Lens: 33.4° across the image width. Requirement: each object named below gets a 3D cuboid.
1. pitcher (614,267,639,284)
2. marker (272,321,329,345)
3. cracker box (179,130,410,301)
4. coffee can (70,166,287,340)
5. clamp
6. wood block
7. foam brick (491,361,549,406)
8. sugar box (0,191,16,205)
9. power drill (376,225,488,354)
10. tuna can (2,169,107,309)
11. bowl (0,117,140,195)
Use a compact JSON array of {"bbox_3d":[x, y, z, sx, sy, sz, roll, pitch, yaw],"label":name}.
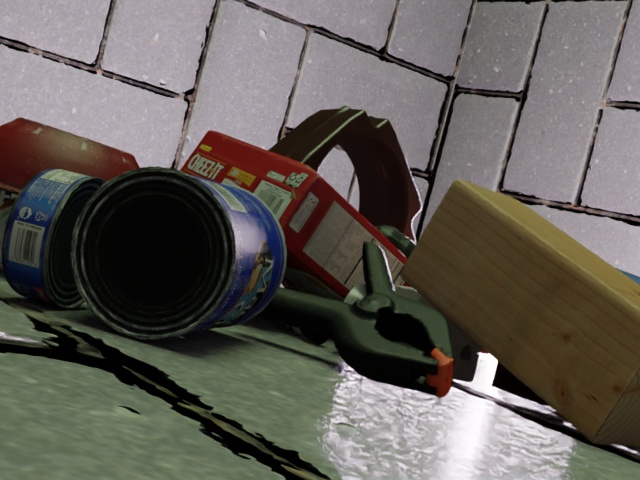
[{"bbox_3d":[0.326,0.104,1.126,0.243,0.145,0.149,19,14,13],"label":"pitcher"},{"bbox_3d":[-0.023,0.065,0.879,0.020,0.020,0.121,14,1,-27],"label":"marker"},{"bbox_3d":[-0.006,0.001,0.942,0.164,0.072,0.213,25,-12,48],"label":"cracker box"},{"bbox_3d":[-0.086,0.009,0.691,0.103,0.103,0.140,15,1,10],"label":"coffee can"},{"bbox_3d":[0.041,0.052,0.757,0.120,0.039,0.172,-31,44,-32],"label":"clamp"},{"bbox_3d":[0.167,0.049,0.768,0.090,0.090,0.206,14,20,-44],"label":"wood block"},{"bbox_3d":[0.180,0.089,0.848,0.053,0.078,0.051,16,0,44],"label":"foam brick"},{"bbox_3d":[-0.301,-0.046,0.891,0.048,0.093,0.176,16,2,11],"label":"sugar box"},{"bbox_3d":[0.112,0.048,1.183,0.184,0.057,0.188,42,-2,-7],"label":"power drill"},{"bbox_3d":[-0.164,-0.001,0.676,0.034,0.086,0.086,14,1,15],"label":"tuna can"},{"bbox_3d":[-0.194,-0.053,0.815,0.162,0.055,0.162,18,0,0],"label":"bowl"}]
